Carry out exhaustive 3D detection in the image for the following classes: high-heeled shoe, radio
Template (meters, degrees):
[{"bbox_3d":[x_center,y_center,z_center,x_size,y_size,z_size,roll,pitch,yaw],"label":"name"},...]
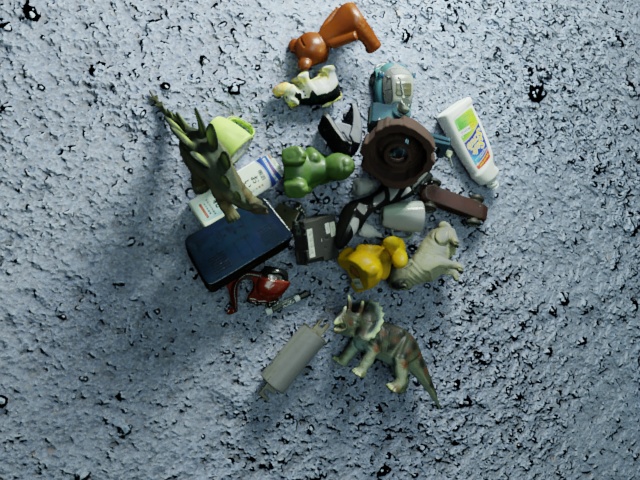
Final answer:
[{"bbox_3d":[0.138,-0.063,1.337,0.145,0.086,0.248,29,77,-17],"label":"high-heeled shoe"},{"bbox_3d":[-0.193,0.007,1.259,0.229,0.073,0.131,-31,78,-20],"label":"radio"}]

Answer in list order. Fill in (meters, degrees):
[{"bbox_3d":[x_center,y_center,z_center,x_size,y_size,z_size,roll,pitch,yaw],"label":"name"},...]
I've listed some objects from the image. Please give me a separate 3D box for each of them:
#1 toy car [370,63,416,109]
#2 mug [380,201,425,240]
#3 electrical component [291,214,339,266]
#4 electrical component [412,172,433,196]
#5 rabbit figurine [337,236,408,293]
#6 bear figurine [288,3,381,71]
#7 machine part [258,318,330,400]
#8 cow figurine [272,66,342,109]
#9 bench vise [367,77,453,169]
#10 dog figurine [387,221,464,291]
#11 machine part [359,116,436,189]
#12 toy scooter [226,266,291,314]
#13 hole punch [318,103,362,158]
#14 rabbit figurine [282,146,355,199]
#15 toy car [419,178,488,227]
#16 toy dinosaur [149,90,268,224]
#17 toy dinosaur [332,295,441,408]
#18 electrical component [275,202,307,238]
[{"bbox_3d":[0.192,-0.379,1.369,0.109,0.103,0.161,-1,91,-13],"label":"toy car"},{"bbox_3d":[0.210,-0.053,1.406,0.107,0.081,0.109,4,124,-5],"label":"mug"},{"bbox_3d":[-0.003,-0.004,1.337,0.134,0.058,0.114,-13,104,-41],"label":"electrical component"},{"bbox_3d":[0.260,-0.181,1.422,0.119,0.048,0.074,-43,102,-7],"label":"electrical component"},{"bbox_3d":[0.152,0.038,1.364,0.173,0.162,0.122,-29,87,-29],"label":"rabbit figurine"},{"bbox_3d":[0.031,-0.485,1.329,0.196,0.131,0.120,-37,57,15],"label":"bear figurine"},{"bbox_3d":[-0.067,0.294,1.342,0.079,0.079,0.243,43,83,-12],"label":"machine part"},{"bbox_3d":[-0.031,-0.365,1.333,0.167,0.068,0.098,-22,103,-11],"label":"cow figurine"},{"bbox_3d":[0.223,-0.255,1.325,0.241,0.223,0.129,13,47,-9],"label":"bench vise"},{"bbox_3d":[0.265,0.042,1.415,0.191,0.121,0.172,-6,60,3],"label":"dog figurine"},{"bbox_3d":[0.182,-0.206,1.260,0.179,0.179,0.056,26,42,-14],"label":"machine part"},{"bbox_3d":[-0.169,0.123,1.311,0.184,0.075,0.135,11,89,-11],"label":"toy scooter"},{"bbox_3d":[0.064,-0.265,1.330,0.092,0.142,0.115,-30,88,-15],"label":"hole punch"},{"bbox_3d":[0.000,-0.165,1.302,0.170,0.159,0.121,-3,95,4],"label":"rabbit figurine"},{"bbox_3d":[0.360,-0.097,1.448,0.202,0.053,0.089,17,69,-15],"label":"toy car"},{"bbox_3d":[-0.251,-0.185,1.165,0.105,0.472,0.198,-37,141,-18],"label":"toy dinosaur"},{"bbox_3d":[0.179,0.280,1.390,0.404,0.131,0.192,27,86,-20],"label":"toy dinosaur"},{"bbox_3d":[-0.079,-0.050,1.345,0.078,0.045,0.102,19,84,14],"label":"electrical component"}]
